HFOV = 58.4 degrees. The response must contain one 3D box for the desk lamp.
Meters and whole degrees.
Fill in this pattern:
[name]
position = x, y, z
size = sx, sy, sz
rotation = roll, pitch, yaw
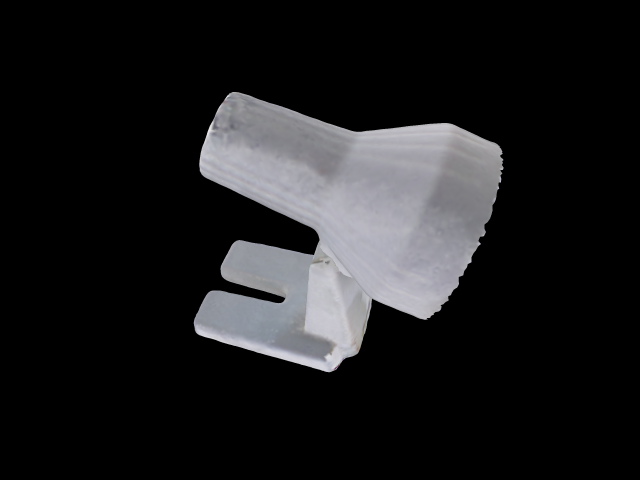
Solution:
[desk lamp]
position = 0.004, 0.001, 0.400
size = 0.203, 0.214, 0.118
rotation = 12, 50, 10
